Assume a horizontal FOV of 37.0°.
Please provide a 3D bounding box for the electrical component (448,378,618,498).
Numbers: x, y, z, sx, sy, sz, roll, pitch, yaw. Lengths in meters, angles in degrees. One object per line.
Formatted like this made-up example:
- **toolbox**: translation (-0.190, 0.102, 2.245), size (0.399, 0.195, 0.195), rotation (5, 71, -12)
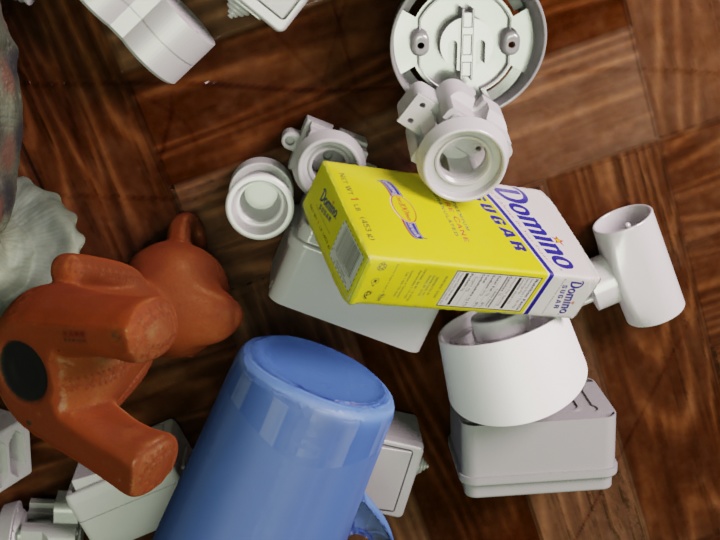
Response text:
- **electrical component**: translation (0.124, 0.121, 0.784), size (0.113, 0.078, 0.057), rotation (-3, 107, -3)

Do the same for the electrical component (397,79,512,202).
- **electrical component**: translation (0.062, -0.079, 0.678), size (0.078, 0.057, 0.058), rotation (28, 119, -22)

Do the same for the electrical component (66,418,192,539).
- **electrical component**: translation (-0.158, 0.151, 0.785), size (0.096, 0.061, 0.061), rotation (-23, 109, 5)

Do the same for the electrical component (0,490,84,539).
- **electrical component**: translation (-0.238, 0.202, 0.801), size (0.057, 0.058, 0.078), rotation (4, 110, -8)

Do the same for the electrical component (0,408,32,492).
- **electrical component**: translation (-0.288, 0.130, 0.772), size (0.077, 0.066, 0.047), rotation (12, 111, 23)

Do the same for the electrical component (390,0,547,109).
- **electrical component**: translation (0.067, -0.148, 0.691), size (0.099, 0.064, 0.099), rotation (-1, 110, -3)

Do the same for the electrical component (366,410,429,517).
- **electrical component**: translation (0.006, 0.139, 0.791), size (0.096, 0.061, 0.061), rotation (13, 108, -8)

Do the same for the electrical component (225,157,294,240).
- **electrical component**: translation (-0.067, -0.049, 0.723), size (0.045, 0.055, 0.045), rotation (-1, 110, -3)

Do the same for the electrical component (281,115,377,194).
- **electrical component**: translation (-0.021, -0.073, 0.717), size (0.066, 0.055, 0.048), rotation (20, 107, -10)

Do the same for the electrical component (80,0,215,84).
- **electrical component**: translation (-0.140, -0.191, 0.669), size (0.074, 0.052, 0.138), rotation (-41, 107, 11)

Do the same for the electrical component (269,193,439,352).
- **electrical component**: translation (0.000, 0.000, 0.733), size (0.113, 0.078, 0.057), rotation (21, 110, -10)

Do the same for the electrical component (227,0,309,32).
- **electrical component**: translation (-0.052, -0.194, 0.669), size (0.062, 0.061, 0.096), rotation (37, 103, -15)

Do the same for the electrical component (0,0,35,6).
- **electrical component**: translation (-0.230, -0.190, 0.669), size (0.081, 0.043, 0.043), rotation (17, 108, -9)

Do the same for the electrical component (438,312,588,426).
- **electrical component**: translation (0.105, 0.059, 0.750), size (0.099, 0.099, 0.064), rotation (-17, 103, 2)

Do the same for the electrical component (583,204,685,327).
- **electrical component**: translation (0.181, 0.004, 0.764), size (0.079, 0.043, 0.077), rotation (-23, 109, 5)
